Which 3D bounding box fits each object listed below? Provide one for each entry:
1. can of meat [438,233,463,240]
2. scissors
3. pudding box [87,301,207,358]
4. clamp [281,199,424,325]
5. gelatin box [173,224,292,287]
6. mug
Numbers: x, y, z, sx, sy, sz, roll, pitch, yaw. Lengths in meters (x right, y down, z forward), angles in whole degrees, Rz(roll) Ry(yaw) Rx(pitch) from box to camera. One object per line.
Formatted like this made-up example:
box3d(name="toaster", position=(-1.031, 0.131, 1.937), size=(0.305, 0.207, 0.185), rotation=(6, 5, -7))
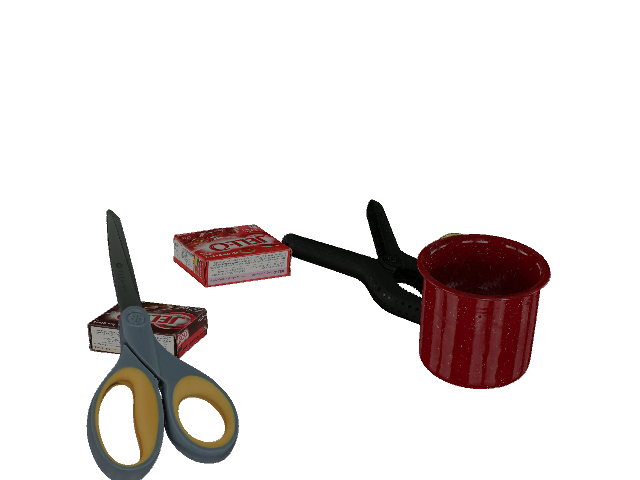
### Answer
box3d(name="can of meat", position=(0.148, 0.053, 1.003), size=(0.102, 0.084, 0.057), rotation=(26, 55, 24))
box3d(name="scissors", position=(-0.096, 0.061, 0.656), size=(0.096, 0.201, 0.016), rotation=(12, -46, -13))
box3d(name="pudding box", position=(-0.199, 0.103, 1.240), size=(0.114, 0.039, 0.090), rotation=(3, 15, 17))
box3d(name="clamp", position=(0.067, 0.035, 1.226), size=(0.164, 0.036, 0.210), rotation=(-17, 49, -37))
box3d(name="gelatin box", position=(-0.081, 0.013, 0.984), size=(0.089, 0.030, 0.073), rotation=(-8, 23, -29))
box3d(name="mug", position=(0.108, 0.047, 0.774), size=(0.093, 0.081, 0.117), rotation=(-11, 30, -21))
